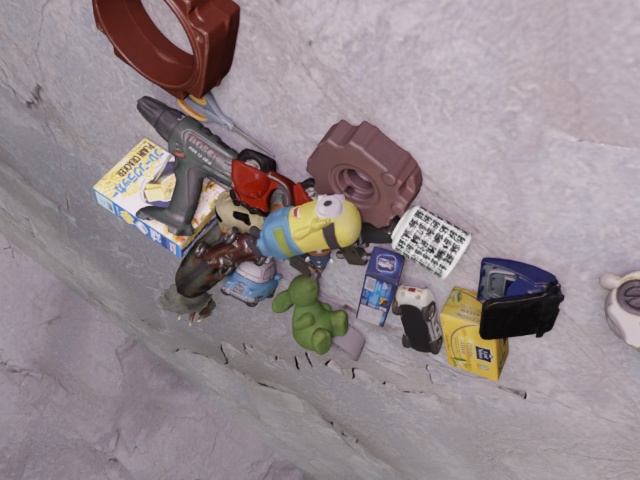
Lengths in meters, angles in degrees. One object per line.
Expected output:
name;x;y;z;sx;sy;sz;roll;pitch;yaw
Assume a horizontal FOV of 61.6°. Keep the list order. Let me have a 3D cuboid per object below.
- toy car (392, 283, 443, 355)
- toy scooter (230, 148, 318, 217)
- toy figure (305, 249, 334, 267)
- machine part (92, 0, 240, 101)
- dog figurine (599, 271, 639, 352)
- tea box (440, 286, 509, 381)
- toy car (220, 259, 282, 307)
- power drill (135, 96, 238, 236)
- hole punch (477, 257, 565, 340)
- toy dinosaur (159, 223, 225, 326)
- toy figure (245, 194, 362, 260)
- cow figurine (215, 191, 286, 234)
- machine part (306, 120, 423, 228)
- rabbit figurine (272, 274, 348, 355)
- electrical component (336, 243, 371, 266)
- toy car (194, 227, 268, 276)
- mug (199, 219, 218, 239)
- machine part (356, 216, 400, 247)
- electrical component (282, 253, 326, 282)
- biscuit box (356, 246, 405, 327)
toy car;0.191;0.158;1.035;0.074;0.056;0.201;8;142;28
toy scooter;-0.084;-0.066;0.921;0.184;0.135;0.075;27;-168;9
toy figure;-0.001;-0.002;1.003;0.064;0.058;0.154;31;155;22
machine part;-0.222;-0.312;0.760;0.201;0.087;0.201;35;152;1
dog figurine;0.445;0.128;0.709;0.172;0.121;0.190;58;-176;33
tea box;0.275;0.167;0.948;0.098;0.068;0.169;14;143;33
toy car;-0.152;0.079;1.212;0.109;0.161;0.102;24;104;11
power drill;-0.264;-0.125;0.989;0.232;0.207;0.086;27;-171;-1
hole punch;0.296;0.087;0.815;0.116;0.092;0.142;-5;137;7
toy dinosaur;-0.282;0.079;1.266;0.131;0.192;0.404;34;151;-1
toy figure;-0.023;-0.016;0.834;0.180;0.082;0.089;-20;140;22
cow figurine;-0.119;-0.045;1.040;0.195;0.085;0.127;21;153;25
machine part;0.062;-0.094;0.809;0.179;0.056;0.179;27;149;18
rabbit figurine;-0.026;0.145;1.212;0.159;0.121;0.170;13;126;45
electrical component;0.060;0.019;1.002;0.094;0.021;0.063;2;137;44
toy car;-0.184;0.030;1.079;0.089;0.053;0.202;35;148;-27
mug;-0.285;-0.044;1.180;0.110;0.107;0.080;6;138;37
machine part;0.081;-0.021;0.911;0.139;0.039;0.084;9;135;41
electrical component;-0.040;0.046;1.120;0.102;0.045;0.078;36;149;0
biscuit box;0.109;0.090;0.992;0.059;0.063;0.202;17;150;8
